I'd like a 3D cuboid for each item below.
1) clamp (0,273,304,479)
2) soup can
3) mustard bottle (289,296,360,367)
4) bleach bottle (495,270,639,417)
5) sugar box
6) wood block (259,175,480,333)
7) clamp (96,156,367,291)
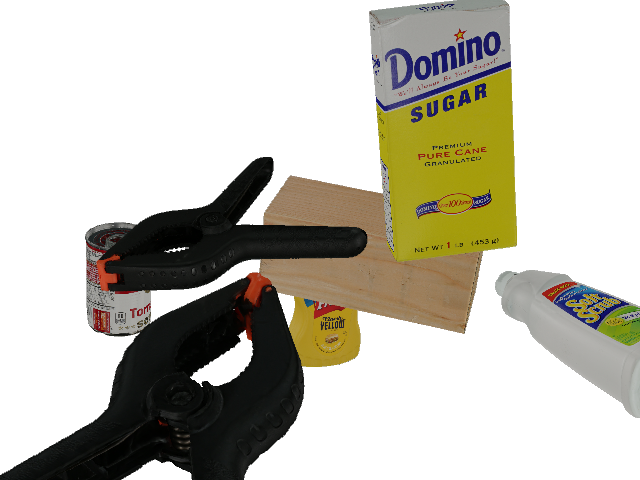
[{"bbox_3d":[-0.048,0.080,0.422,0.120,0.039,0.171,25,48,18],"label":"clamp"},{"bbox_3d":[-0.211,0.041,1.117,0.068,0.102,0.068,3,23,-2],"label":"soup can"},{"bbox_3d":[0.010,0.065,1.355,0.096,0.192,0.058,-4,26,-20],"label":"mustard bottle"},{"bbox_3d":[0.253,0.084,1.045,0.102,0.068,0.251,-16,24,-25],"label":"bleach bottle"},{"bbox_3d":[0.088,-0.078,0.756,0.093,0.176,0.048,-8,22,-4],"label":"sugar box"},{"bbox_3d":[0.052,0.012,1.047,0.206,0.090,0.090,12,30,11],"label":"wood block"},{"bbox_3d":[-0.088,-0.009,0.888,0.209,0.036,0.165,-16,35,-20],"label":"clamp"}]
